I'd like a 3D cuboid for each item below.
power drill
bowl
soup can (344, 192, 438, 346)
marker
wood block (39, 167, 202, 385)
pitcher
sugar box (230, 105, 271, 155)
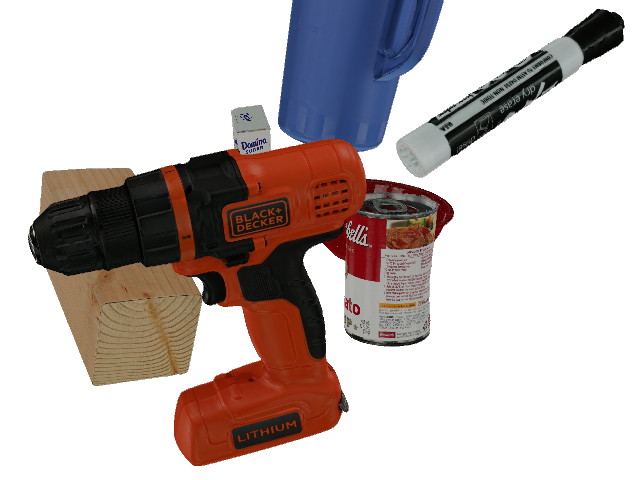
[{"bbox_3d":[-0.059,0.040,0.612,0.184,0.188,0.057,-12,34,-12],"label":"power drill"},{"bbox_3d":[0.057,-0.014,1.119,0.162,0.055,0.162,4,21,-2],"label":"bowl"},{"bbox_3d":[0.052,0.021,0.804,0.068,0.102,0.068,1,17,0],"label":"soup can"},{"bbox_3d":[0.085,-0.066,0.462,0.121,0.020,0.020,-34,11,-16],"label":"marker"},{"bbox_3d":[-0.189,0.026,0.973,0.090,0.091,0.206,-4,37,-28],"label":"wood block"},{"bbox_3d":[0.037,-0.211,1.026,0.145,0.243,0.149,11,19,0],"label":"pitcher"},{"bbox_3d":[-0.079,-0.066,1.293,0.048,0.176,0.093,-9,25,-6],"label":"sugar box"}]
